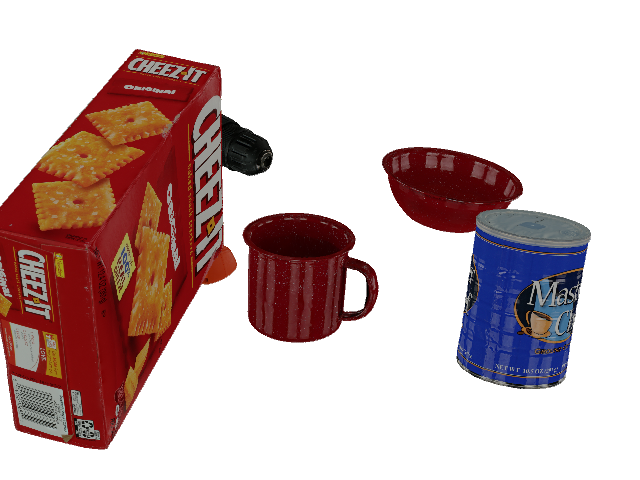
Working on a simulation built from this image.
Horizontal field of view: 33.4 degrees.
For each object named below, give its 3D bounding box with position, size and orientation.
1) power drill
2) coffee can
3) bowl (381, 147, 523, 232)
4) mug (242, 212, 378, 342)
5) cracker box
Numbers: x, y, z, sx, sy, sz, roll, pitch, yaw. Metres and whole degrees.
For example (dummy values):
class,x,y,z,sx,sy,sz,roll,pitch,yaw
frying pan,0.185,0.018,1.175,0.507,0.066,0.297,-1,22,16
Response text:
class,x,y,z,sx,sy,sz,roll,pitch,yaw
power drill,-0.124,-0.051,1.110,0.185,0.188,0.057,26,37,33
coffee can,0.185,0.051,0.981,0.103,0.140,0.103,5,16,-2
bowl,0.145,-0.053,1.214,0.162,0.055,0.162,8,25,-4
mug,-0.008,0.034,0.889,0.117,0.081,0.093,11,26,15
cracker box,-0.126,0.001,0.685,0.072,0.164,0.213,12,39,10
